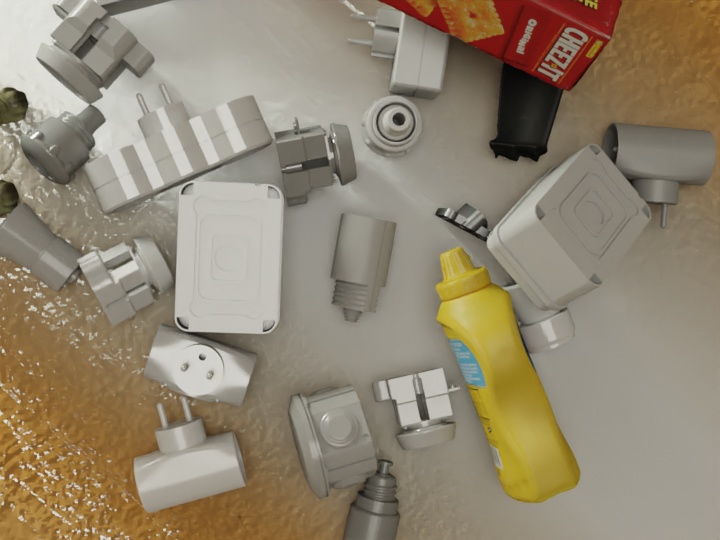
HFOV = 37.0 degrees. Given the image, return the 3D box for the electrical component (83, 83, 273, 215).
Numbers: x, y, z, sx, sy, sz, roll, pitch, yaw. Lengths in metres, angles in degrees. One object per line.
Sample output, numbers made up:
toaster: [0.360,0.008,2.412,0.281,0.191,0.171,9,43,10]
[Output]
electrical component: [-0.143,-0.102,0.806,0.138,0.052,0.073,-24,94,-4]

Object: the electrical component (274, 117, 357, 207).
electrical component: [-0.033,-0.085,0.817,0.055,0.048,0.066,-11,109,-4]

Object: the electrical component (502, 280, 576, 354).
electrical component: [0.139,0.032,0.837,0.045,0.045,0.055,-22,93,-4]

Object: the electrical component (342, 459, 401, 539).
electrical component: [0.012,0.186,0.833,0.040,0.040,0.078,12,90,-5]

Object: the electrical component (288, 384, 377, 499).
electrical component: [-0.022,0.127,0.810,0.051,0.080,0.080,-15,93,-9]

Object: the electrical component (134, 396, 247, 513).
electrical component: [-0.133,0.136,0.818,0.077,0.043,0.079,-15,93,-4]

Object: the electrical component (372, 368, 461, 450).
electrical component: [0.047,0.107,0.832,0.066,0.048,0.055,-12,85,-4]

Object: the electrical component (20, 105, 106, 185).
electrical component: [-0.219,-0.098,0.806,0.048,0.048,0.062,44,68,-4]

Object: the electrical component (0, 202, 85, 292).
electrical component: [-0.240,-0.014,0.807,0.065,0.044,0.044,38,88,-9]

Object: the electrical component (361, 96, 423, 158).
electrical component: [0.026,-0.111,0.814,0.048,0.062,0.048,0,92,-4]

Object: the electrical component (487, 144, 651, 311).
electrical component: [0.156,-0.031,0.804,0.078,0.057,0.113,49,49,-5]

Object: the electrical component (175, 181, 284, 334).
electrical component: [-0.098,-0.010,0.810,0.078,0.057,0.113,2,92,-5]

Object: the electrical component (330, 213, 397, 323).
electrical component: [0.000,0.000,0.825,0.043,0.043,0.081,10,91,-5]

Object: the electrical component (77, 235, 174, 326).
electrical component: [-0.173,0.005,0.805,0.055,0.066,0.048,-28,53,-12]

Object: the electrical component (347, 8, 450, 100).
electrical component: [0.029,-0.179,0.821,0.076,0.047,0.083,8,91,-2]

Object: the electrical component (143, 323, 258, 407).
electrical component: [-0.119,0.073,0.800,0.077,0.079,0.044,18,89,-5]

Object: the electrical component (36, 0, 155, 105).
electrical component: [-0.201,-0.161,0.796,0.078,0.058,0.057,40,82,-4]

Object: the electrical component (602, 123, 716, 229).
electrical component: [0.231,-0.072,0.841,0.077,0.044,0.079,4,91,-5]
